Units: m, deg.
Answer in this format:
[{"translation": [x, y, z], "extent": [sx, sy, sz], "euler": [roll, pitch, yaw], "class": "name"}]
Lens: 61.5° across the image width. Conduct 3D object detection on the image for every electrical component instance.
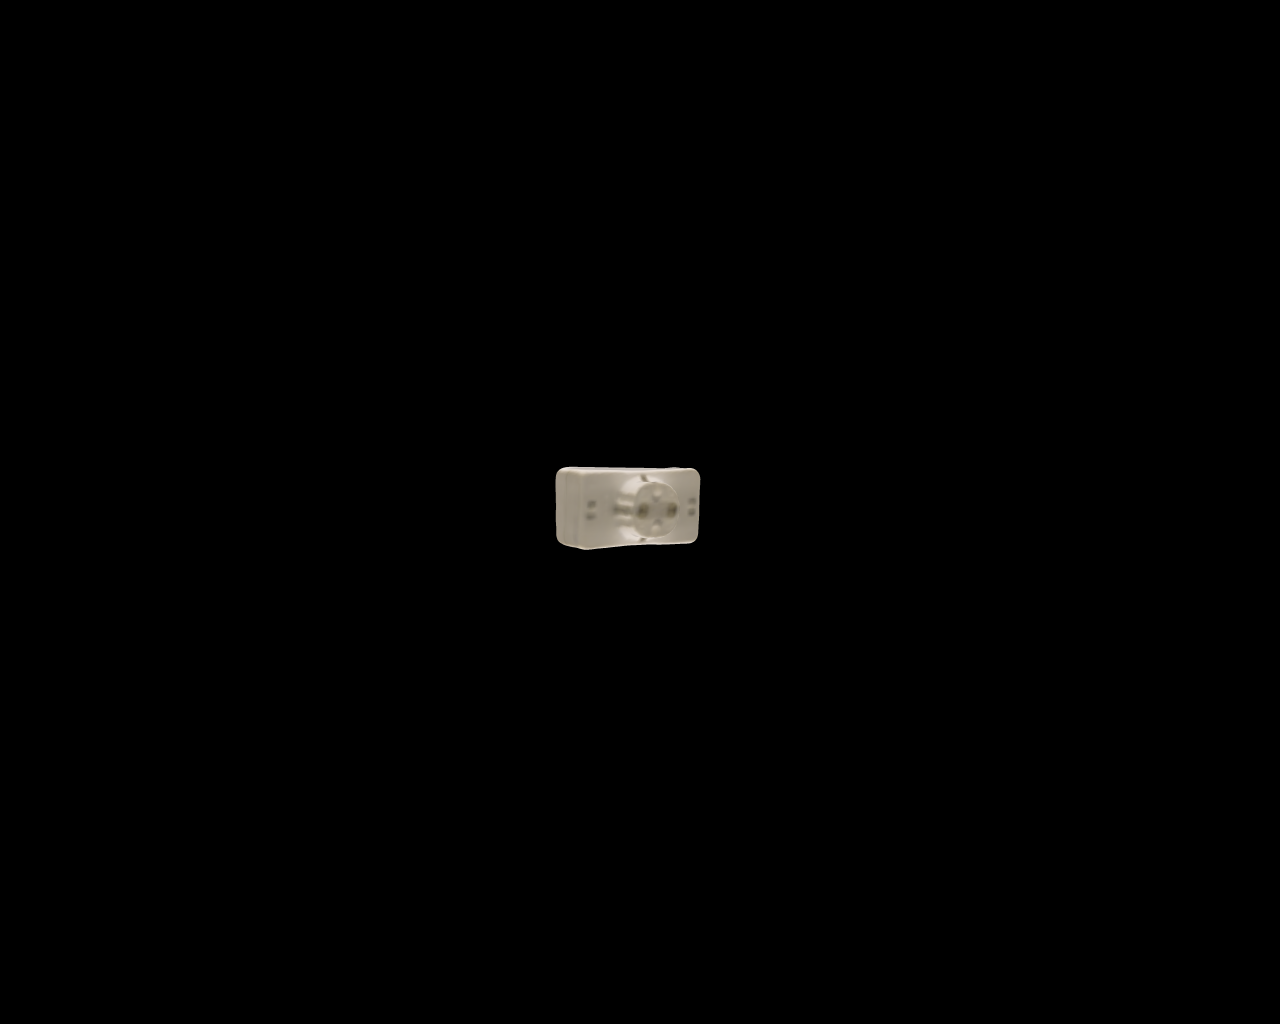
[{"translation": [0.001, -0.003, 0.650], "extent": [0.083, 0.047, 0.075], "euler": [-2, 4, -27], "class": "electrical component"}]
